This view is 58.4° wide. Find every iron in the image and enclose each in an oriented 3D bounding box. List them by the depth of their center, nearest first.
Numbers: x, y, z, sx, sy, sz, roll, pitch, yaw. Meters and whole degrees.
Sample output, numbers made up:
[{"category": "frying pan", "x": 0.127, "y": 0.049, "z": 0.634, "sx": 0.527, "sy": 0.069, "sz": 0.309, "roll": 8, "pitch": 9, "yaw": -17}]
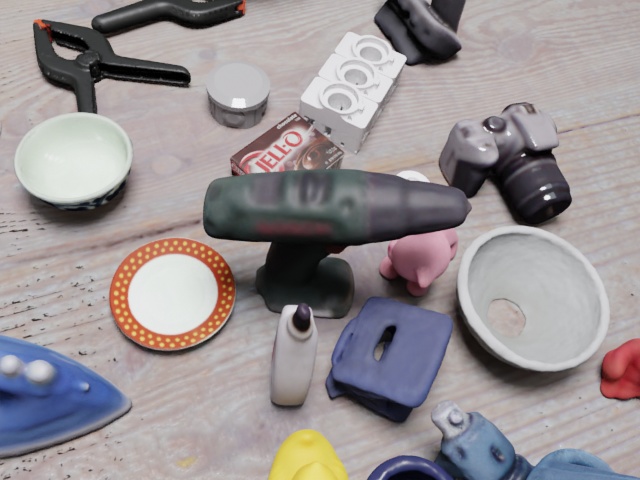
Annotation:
[{"category": "iron", "x": -0.301, "y": 0.116, "z": 0.484, "sx": 0.258, "sy": 0.141, "sz": 0.118, "roll": 4, "pitch": 60, "yaw": -7}]

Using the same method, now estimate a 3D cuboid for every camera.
[{"category": "camera", "x": 0.244, "y": -0.093, "z": 0.711, "sx": 0.143, "sy": 0.101, "sz": 0.136, "roll": -12, "pitch": 63, "yaw": -15}]

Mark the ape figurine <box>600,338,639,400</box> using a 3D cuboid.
[{"category": "ape figurine", "x": 0.351, "y": 0.134, "z": 0.605, "sx": 0.077, "sy": 0.092, "sz": 0.076, "roll": 38, "pitch": 62, "yaw": 13}]

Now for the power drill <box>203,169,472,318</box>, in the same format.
[{"category": "power drill", "x": 0.005, "y": 0.002, "z": 0.557, "sx": 0.229, "sy": 0.208, "sz": 0.075, "roll": 5, "pitch": 60, "yaw": -6}]

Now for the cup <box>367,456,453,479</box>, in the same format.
[{"category": "cup", "x": 0.071, "y": 0.254, "z": 0.492, "sx": 0.092, "sy": 0.095, "sz": 0.118, "roll": 5, "pitch": 60, "yaw": -6}]

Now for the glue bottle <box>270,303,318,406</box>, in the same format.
[{"category": "glue bottle", "x": -0.023, "y": 0.095, "z": 0.521, "sx": 0.037, "sy": 0.173, "sz": 0.078, "roll": 2, "pitch": 61, "yaw": -7}]

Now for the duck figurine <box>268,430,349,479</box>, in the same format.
[{"category": "duck figurine", "x": -0.007, "y": 0.218, "z": 0.505, "sx": 0.077, "sy": 0.086, "sz": 0.104, "roll": -2, "pitch": 61, "yaw": -10}]

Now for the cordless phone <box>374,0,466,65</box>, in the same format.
[{"category": "cordless phone", "x": 0.154, "y": -0.355, "z": 0.795, "sx": 0.094, "sy": 0.185, "sz": 0.147, "roll": -26, "pitch": 68, "yaw": -21}]

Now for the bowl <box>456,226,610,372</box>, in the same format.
[{"category": "bowl", "x": 0.221, "y": 0.072, "z": 0.630, "sx": 0.167, "sy": 0.075, "sz": 0.167, "roll": 4, "pitch": 60, "yaw": -7}]

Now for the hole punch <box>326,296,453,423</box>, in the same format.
[{"category": "hole punch", "x": 0.067, "y": 0.114, "z": 0.572, "sx": 0.101, "sy": 0.091, "sz": 0.109, "roll": 26, "pitch": 60, "yaw": 6}]

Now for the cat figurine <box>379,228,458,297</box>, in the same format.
[{"category": "cat figurine", "x": 0.117, "y": 0.004, "z": 0.626, "sx": 0.067, "sy": 0.118, "sz": 0.128, "roll": 34, "pitch": 61, "yaw": 11}]

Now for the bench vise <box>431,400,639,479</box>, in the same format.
[{"category": "bench vise", "x": 0.182, "y": 0.213, "z": 0.460, "sx": 0.207, "sy": 0.220, "sz": 0.121, "roll": 24, "pitch": 60, "yaw": 5}]
